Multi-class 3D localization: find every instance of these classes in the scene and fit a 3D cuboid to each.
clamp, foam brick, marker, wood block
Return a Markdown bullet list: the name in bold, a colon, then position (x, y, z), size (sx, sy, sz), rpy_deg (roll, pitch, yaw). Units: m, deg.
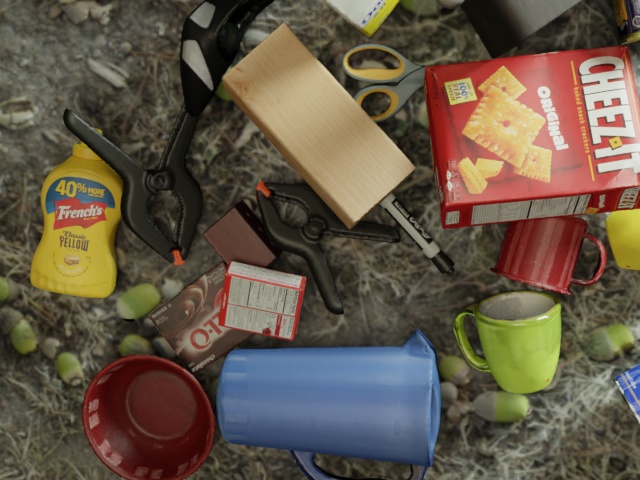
- **clamp**: position (-0.177, -0.076, 1.205), size (0.164, 0.036, 0.210), rpy_deg (-24, 108, -16)
- **foam brick**: position (-0.087, 0.003, 1.212), size (0.051, 0.053, 0.078), rpy_deg (-39, 94, 10)
- **marker**: position (0.109, -0.008, 1.204), size (0.020, 0.020, 0.121), rpy_deg (-41, 92, 11)
- **clamp**: position (-0.008, 0.001, 1.196), size (0.171, 0.039, 0.120), rpy_deg (29, 69, 4)
- **wood block**: position (-0.002, -0.119, 1.149), size (0.091, 0.090, 0.206), rpy_deg (-42, 88, -3)

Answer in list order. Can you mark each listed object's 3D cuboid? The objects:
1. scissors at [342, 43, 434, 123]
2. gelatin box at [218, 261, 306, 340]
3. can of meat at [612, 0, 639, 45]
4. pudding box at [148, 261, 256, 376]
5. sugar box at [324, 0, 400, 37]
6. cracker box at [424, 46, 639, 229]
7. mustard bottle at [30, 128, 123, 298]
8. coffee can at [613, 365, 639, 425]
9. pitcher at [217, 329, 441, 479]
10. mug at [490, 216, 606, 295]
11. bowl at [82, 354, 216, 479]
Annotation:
- **scissors**: position (0.120, -0.165, 1.179), size (0.202, 0.016, 0.096), rpy_deg (12, 102, 5)
- **gelatin box**: position (-0.064, 0.067, 1.183), size (0.089, 0.030, 0.073), rpy_deg (11, 123, 1)
- **can of meat**: position (0.331, -0.250, 1.097), size (0.057, 0.102, 0.084), rpy_deg (-13, 95, 9)
- **pudding box**: position (-0.127, 0.089, 1.237), size (0.113, 0.039, 0.090), rpy_deg (-35, 94, 11)
- **sugar box**: position (0.058, -0.259, 1.089), size (0.048, 0.176, 0.093), rpy_deg (38, 101, -1)
- **cracker box**: position (0.222, -0.108, 1.107), size (0.214, 0.072, 0.164), rpy_deg (-6, 70, 4)
- **mustard bottle**: position (-0.272, -0.034, 1.225), size (0.096, 0.058, 0.192), rpy_deg (10, 100, 0)
- **coffee can**: position (0.405, 0.160, 1.153), size (0.140, 0.102, 0.103), rpy_deg (-32, 94, 11)
- **pitcher**: position (0.013, 0.191, 1.194), size (0.243, 0.149, 0.145), rpy_deg (1, 139, 10)
- **mug**: position (0.250, 0.011, 1.151), size (0.117, 0.093, 0.081), rpy_deg (18, 96, 26)
- **bowl**: position (-0.194, 0.203, 1.252), size (0.162, 0.055, 0.162), rpy_deg (2, 104, 10)
